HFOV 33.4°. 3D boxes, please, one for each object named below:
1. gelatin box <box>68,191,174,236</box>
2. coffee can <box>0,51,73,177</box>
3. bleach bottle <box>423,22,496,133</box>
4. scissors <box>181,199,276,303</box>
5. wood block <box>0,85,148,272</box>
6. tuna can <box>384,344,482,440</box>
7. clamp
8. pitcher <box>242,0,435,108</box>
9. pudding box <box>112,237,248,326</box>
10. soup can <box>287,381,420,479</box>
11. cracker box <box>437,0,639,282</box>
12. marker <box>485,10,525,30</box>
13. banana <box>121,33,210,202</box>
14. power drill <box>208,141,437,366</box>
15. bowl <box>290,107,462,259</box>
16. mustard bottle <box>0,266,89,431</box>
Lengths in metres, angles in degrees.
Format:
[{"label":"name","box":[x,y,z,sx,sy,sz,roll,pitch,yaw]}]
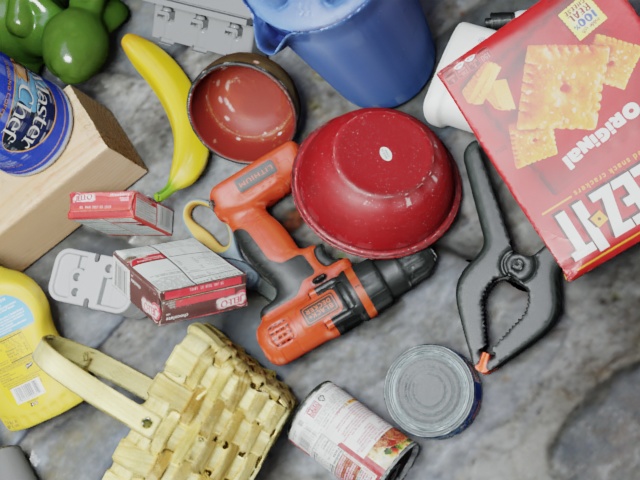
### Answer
[{"label":"gelatin box","box":[-0.199,-0.027,1.071,0.073,0.089,0.030,0,78,19]},{"label":"coffee can","box":[-0.314,-0.127,1.006,0.103,0.140,0.103,-5,76,19]},{"label":"bleach bottle","box":[0.227,-0.114,0.962,0.251,0.068,0.102,22,88,19]},{"label":"scissors","box":[-0.087,0.046,1.057,0.096,0.016,0.202,-41,69,8]},{"label":"wood block","box":[-0.296,-0.053,1.109,0.206,0.090,0.090,-37,69,8]},{"label":"tuna can","box":[0.101,0.137,0.964,0.086,0.033,0.086,-4,77,18]},{"label":"clamp","box":[0.190,0.022,0.958,0.165,0.036,0.210,11,82,18]},{"label":"pitcher","box":[0.033,-0.212,0.949,0.149,0.242,0.145,-18,74,14]},{"label":"pudding box","box":[-0.132,0.037,0.994,0.114,0.089,0.039,33,126,51]},{"label":"soup can","box":[0.029,0.182,0.961,0.102,0.068,0.068,34,90,22]},{"label":"cracker box","box":[0.222,-0.096,0.893,0.164,0.072,0.214,-33,82,15]},{"label":"marker","box":[0.215,-0.209,0.998,0.121,0.020,0.020,-4,77,9]},{"label":"banana","box":[-0.152,-0.132,1.095,0.037,0.069,0.198,-49,51,52]},{"label":"power drill","box":[-0.007,0.001,1.012,0.184,0.057,0.188,-30,70,-1]},{"label":"bowl","box":[0.055,-0.065,0.978,0.162,0.055,0.162,2,63,-4]},{"label":"mustard bottle","box":[-0.310,0.089,1.058,0.096,0.058,0.191,-24,100,12]}]
